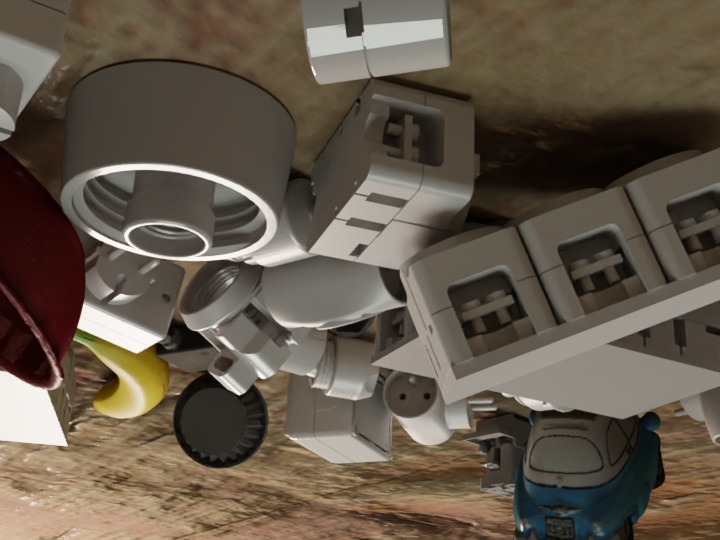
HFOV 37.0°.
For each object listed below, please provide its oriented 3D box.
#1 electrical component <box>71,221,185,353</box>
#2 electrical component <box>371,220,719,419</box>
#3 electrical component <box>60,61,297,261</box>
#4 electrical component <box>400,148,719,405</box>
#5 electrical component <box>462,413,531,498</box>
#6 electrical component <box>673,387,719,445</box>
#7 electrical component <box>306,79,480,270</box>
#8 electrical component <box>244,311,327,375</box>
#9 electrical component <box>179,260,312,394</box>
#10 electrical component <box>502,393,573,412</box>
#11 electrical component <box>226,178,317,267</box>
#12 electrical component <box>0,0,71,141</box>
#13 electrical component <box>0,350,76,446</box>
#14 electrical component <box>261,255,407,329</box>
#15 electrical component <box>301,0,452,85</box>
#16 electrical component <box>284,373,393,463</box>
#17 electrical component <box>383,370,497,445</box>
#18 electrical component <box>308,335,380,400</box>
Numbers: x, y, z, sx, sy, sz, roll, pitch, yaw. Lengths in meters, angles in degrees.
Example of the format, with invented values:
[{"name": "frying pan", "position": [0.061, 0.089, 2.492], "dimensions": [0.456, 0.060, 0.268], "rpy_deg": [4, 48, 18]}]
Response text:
[{"name": "electrical component", "position": [-0.138, 0.002, 0.601], "dimensions": [0.083, 0.047, 0.076], "rpy_deg": [28, 147, -27]}, {"name": "electrical component", "position": [0.114, 0.031, 0.634], "dimensions": [0.186, 0.060, 0.105], "rpy_deg": [14, 154, -23]}, {"name": "electrical component", "position": [-0.085, -0.040, 0.496], "dimensions": [0.108, 0.060, 0.108], "rpy_deg": [3, 156, 1]}, {"name": "electrical component", "position": [0.100, 0.002, 0.497], "dimensions": [0.150, 0.061, 0.089], "rpy_deg": [-21, 166, -3]}, {"name": "electrical component", "position": [0.130, 0.162, 0.927], "dimensions": [0.081, 0.063, 0.042], "rpy_deg": [22, 151, -37]}, {"name": "electrical component", "position": [0.235, 0.077, 0.700], "dimensions": [0.043, 0.077, 0.079], "rpy_deg": [17, 153, -29]}, {"name": "electrical component", "position": [0.016, -0.040, 0.496], "dimensions": [0.056, 0.050, 0.089], "rpy_deg": [11, 155, -17]}, {"name": "electrical component", "position": [-0.067, 0.038, 0.693], "dimensions": [0.081, 0.043, 0.043], "rpy_deg": [19, 152, -31]}, {"name": "electrical component", "position": [-0.068, 0.024, 0.631], "dimensions": [0.057, 0.078, 0.058], "rpy_deg": [47, 162, -28]}, {"name": "electrical component", "position": [0.126, 0.078, 0.762], "dimensions": [0.048, 0.048, 0.062], "rpy_deg": [19, 158, -32]}, {"name": "electrical component", "position": [-0.050, -0.021, 0.561], "dimensions": [0.078, 0.040, 0.040], "rpy_deg": [-14, 151, 34]}, {"name": "electrical component", "position": [-0.147, -0.074, 0.408], "dimensions": [0.047, 0.076, 0.066], "rpy_deg": [17, 153, -29]}, {"name": "electrical component", "position": [-0.267, 0.070, 0.772], "dimensions": [0.105, 0.060, 0.186], "rpy_deg": [6, 156, -7]}, {"name": "electrical component", "position": [0.000, 0.000, 0.586], "dimensions": [0.077, 0.044, 0.079], "rpy_deg": [-13, -174, 35]}, {"name": "electrical component", "position": [0.007, -0.094, 0.373], "dimensions": [0.047, 0.055, 0.055], "rpy_deg": [-3, 156, 7]}, {"name": "electrical component", "position": [-0.013, 0.111, 0.832], "dimensions": [0.061, 0.061, 0.096], "rpy_deg": [-7, 154, 22]}, {"name": "electrical component", "position": [0.065, 0.104, 0.827], "dimensions": [0.079, 0.043, 0.077], "rpy_deg": [-4, 155, 15]}, {"name": "electrical component", "position": [-0.020, 0.067, 0.754], "dimensions": [0.062, 0.043, 0.043], "rpy_deg": [11, 155, -13]}]
